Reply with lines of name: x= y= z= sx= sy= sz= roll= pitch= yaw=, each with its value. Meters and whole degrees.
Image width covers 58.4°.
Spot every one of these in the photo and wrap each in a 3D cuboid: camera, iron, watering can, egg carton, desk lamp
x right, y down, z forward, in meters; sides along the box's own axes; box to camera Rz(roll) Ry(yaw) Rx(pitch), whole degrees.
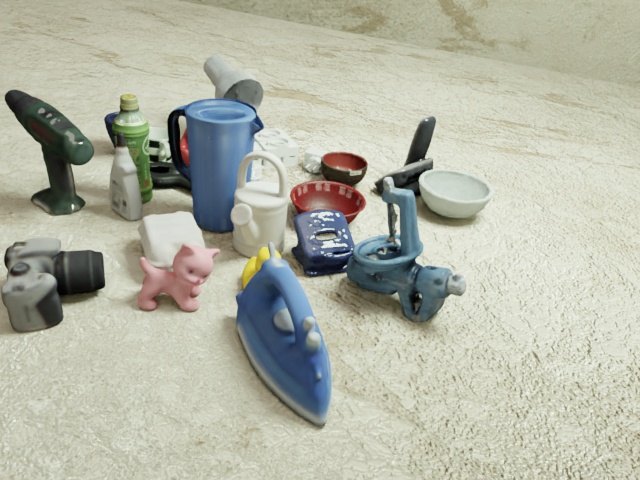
camera: x=-0.406 y=0.054 z=0.884 sx=0.137 sy=0.101 sz=0.143 roll=-5 pitch=33 yaw=-19
iron: x=-0.038 y=0.121 z=0.811 sx=0.119 sy=0.141 sz=0.257 roll=-8 pitch=35 yaw=-23
watering can: x=-0.108 y=-0.067 z=1.051 sx=0.101 sy=0.194 sz=0.172 roll=3 pitch=32 yaw=-6
egg carton: x=-0.262 y=0.006 z=1.021 sx=0.107 sy=0.069 sz=0.150 roll=-8 pitch=35 yaw=-23
desk lamp: x=-0.242 y=-0.348 z=1.462 sx=0.118 sy=0.213 sz=0.202 roll=-18 pitch=39 yaw=-34

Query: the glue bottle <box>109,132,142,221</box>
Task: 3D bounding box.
glue bottle: x=-0.380 y=-0.127 z=1.113 sx=0.077 sy=0.173 sz=0.037 roll=30 pitch=38 yaw=32

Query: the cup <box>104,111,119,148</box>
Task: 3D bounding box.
cup: x=-0.464 y=-0.245 z=1.362 sx=0.092 sy=0.095 sz=0.117 roll=3 pitch=32 yaw=-6

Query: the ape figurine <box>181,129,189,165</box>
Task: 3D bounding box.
ape figurine: x=-0.307 y=-0.228 z=1.370 sx=0.076 sy=0.092 sz=0.078 roll=29 pitch=38 yaw=31

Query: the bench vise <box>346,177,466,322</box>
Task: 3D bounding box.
bench vise: x=0.151 y=0.011 z=0.953 sx=0.207 sy=0.220 sz=0.122 roll=15 pitch=32 yaw=13

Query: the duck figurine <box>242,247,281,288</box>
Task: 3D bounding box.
duck figurine: x=-0.090 y=0.051 z=0.967 sx=0.078 sy=0.086 sz=0.104 roll=-15 pitch=38 yaw=-32

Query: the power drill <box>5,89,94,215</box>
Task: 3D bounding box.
power drill: x=-0.524 y=-0.165 z=1.111 sx=0.228 sy=0.208 sz=0.076 roll=25 pitch=36 yaw=26

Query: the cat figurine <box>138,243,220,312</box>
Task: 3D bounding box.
cat figurine: x=-0.225 y=0.049 z=0.912 sx=0.128 sy=0.118 sz=0.067 roll=1 pitch=32 yaw=-10

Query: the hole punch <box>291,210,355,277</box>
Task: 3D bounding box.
hole punch: x=0.010 y=0.004 z=1.059 sx=0.109 sy=0.091 sz=0.100 roll=-7 pitch=34 yaw=-22

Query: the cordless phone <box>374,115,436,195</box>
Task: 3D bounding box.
cordless phone: x=0.207 y=-0.197 z=1.335 sx=0.093 sy=0.185 sz=0.148 roll=29 pitch=37 yaw=31

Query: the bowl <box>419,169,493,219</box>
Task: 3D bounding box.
bowl: x=0.300 y=-0.095 z=1.295 sx=0.167 sy=0.075 sz=0.167 roll=5 pitch=31 yaw=-3
